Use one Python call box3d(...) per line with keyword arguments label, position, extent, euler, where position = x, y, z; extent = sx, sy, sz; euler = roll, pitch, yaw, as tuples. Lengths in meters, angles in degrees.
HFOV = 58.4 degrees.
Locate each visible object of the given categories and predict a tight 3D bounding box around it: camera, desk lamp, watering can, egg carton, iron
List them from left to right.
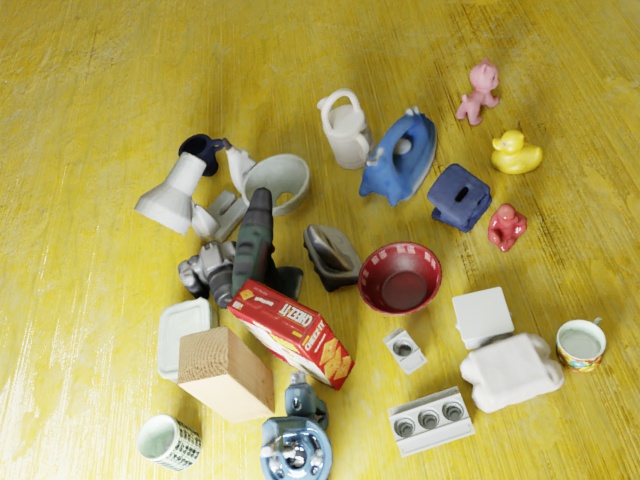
box3d(label="desk lamp", position=(-0.286, -0.082, 1.281), extent=(0.117, 0.214, 0.203), euler=(24, 68, 32))
box3d(label="camera", position=(-0.223, 0.080, 1.216), extent=(0.143, 0.101, 0.136), euler=(-27, 51, 1))
box3d(label="watering can", position=(0.052, -0.260, 1.290), extent=(0.172, 0.194, 0.101), euler=(25, 68, 33))
box3d(label="iron", position=(0.176, -0.205, 1.237), extent=(0.118, 0.142, 0.258), euler=(20, 66, 31))
box3d(label="egg carton", position=(0.311, 0.216, 0.937), extent=(0.150, 0.070, 0.107), euler=(-22, 52, 5))

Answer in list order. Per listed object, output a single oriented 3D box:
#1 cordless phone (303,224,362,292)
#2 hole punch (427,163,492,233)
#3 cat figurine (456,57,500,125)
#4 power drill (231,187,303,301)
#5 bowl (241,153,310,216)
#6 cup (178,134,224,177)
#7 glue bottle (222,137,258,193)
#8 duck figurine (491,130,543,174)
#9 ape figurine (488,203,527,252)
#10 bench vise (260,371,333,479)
box3d(label="cordless phone", position=(0.010, 0.004, 1.126), extent=(0.094, 0.185, 0.147), euler=(-30, 51, -1))
box3d(label="hole punch", position=(0.281, -0.087, 1.147), extent=(0.100, 0.091, 0.109), euler=(29, 70, 34))
box3d(label="cat figurine", position=(0.356, -0.343, 1.281), extent=(0.067, 0.118, 0.128), euler=(31, 72, 35))
box3d(label="power drill", position=(-0.105, 0.042, 1.129), extent=(0.075, 0.209, 0.229), euler=(-1, 56, 20))
box3d(label="bowl", position=(-0.091, -0.115, 1.319), extent=(0.167, 0.075, 0.167), euler=(-10, 54, 14))
box3d(label="cup", position=(-0.284, -0.210, 1.447), extent=(0.117, 0.095, 0.091), euler=(-16, 53, 10))
box3d(label="glue bottle", position=(-0.186, -0.178, 1.336), extent=(0.037, 0.173, 0.078), euler=(30, 71, 34))
box3d(label="duck figurine", position=(0.403, -0.189, 1.175), extent=(0.104, 0.086, 0.077), euler=(5, 59, 24))
box3d(label="ape figurine", position=(0.352, -0.034, 1.082), extent=(0.077, 0.092, 0.076), euler=(-14, 53, 12))
box3d(label="bench vise", position=(-0.055, 0.307, 0.917), extent=(0.121, 0.220, 0.207), euler=(-25, 51, 3))
